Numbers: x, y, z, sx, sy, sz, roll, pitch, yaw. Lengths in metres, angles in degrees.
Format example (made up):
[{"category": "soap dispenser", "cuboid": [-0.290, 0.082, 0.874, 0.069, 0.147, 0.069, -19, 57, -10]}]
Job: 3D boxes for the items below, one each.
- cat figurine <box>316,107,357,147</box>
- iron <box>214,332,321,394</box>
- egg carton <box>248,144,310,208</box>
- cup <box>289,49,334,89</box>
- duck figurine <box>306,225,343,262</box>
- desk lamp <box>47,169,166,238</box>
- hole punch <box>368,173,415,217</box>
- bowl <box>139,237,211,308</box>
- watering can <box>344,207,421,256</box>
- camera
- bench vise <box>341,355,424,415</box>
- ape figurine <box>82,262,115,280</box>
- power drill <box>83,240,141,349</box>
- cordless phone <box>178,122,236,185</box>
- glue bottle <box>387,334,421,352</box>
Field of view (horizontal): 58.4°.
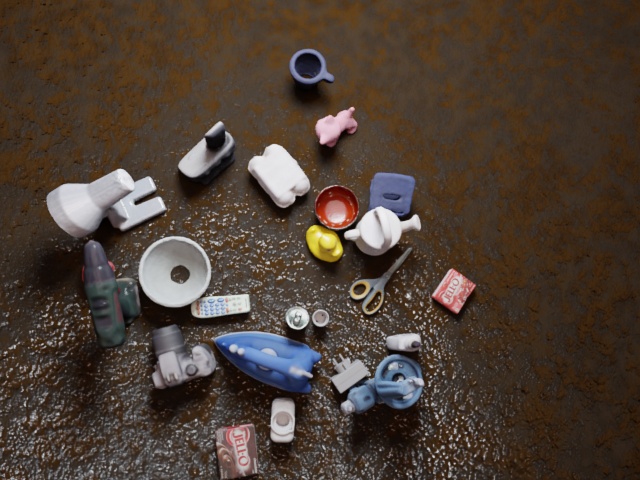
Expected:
[{"category": "cat figurine", "cuboid": [0.037, -0.285, 1.421, 0.128, 0.117, 0.067, -38, 86, -8]}, {"category": "iron", "cuboid": [-0.129, 0.274, 1.320, 0.258, 0.141, 0.119, 18, 81, -2]}, {"category": "egg carton", "cuboid": [-0.100, -0.160, 1.418, 0.107, 0.069, 0.150, -40, 87, -8]}, {"category": "cup", "cuboid": [-0.020, -0.416, 1.447, 0.118, 0.095, 0.092, 25, 81, 0]}, {"category": "duck figurine", "cuboid": [0.013, 0.005, 1.396, 0.077, 0.086, 0.104, -44, 87, -8]}, {"category": "desk lamp", "cuboid": [-0.483, -0.089, 1.307, 0.203, 0.213, 0.118, -27, 85, -7]}, {"category": "hole punch", "cuboid": [0.178, -0.110, 1.421, 0.108, 0.091, 0.101, 6, 82, -3]}, {"category": "bowl", "cuboid": [-0.340, 0.078, 1.365, 0.167, 0.074, 0.167, 1, 82, -4]}, {"category": "watering can", "cuboid": [0.148, -0.027, 1.355, 0.173, 0.194, 0.101, -31, 85, -8]}, {"category": "camera", "cuboid": [-0.328, 0.264, 1.327, 0.143, 0.100, 0.137, -17, 84, -6]}, {"category": "bench vise", "cuboid": [0.156, 0.348, 1.291, 0.207, 0.219, 0.121, -44, 87, -8]}, {"category": "ape figurine", "cuboid": [-0.526, 0.072, 1.343, 0.078, 0.092, 0.076, -21, 84, -7]}, {"category": "power drill", "cuboid": [-0.468, 0.125, 1.281, 0.075, 0.208, 0.230, -12, 83, -5]}, {"category": "cordless phone", "cuboid": [-0.272, -0.214, 1.354, 0.094, 0.185, 0.148, 42, 81, 3]}, {"category": "glue bottle", "cuboid": [0.206, 0.241, 1.333, 0.078, 0.173, 0.037, -5, 82, -5]}]
